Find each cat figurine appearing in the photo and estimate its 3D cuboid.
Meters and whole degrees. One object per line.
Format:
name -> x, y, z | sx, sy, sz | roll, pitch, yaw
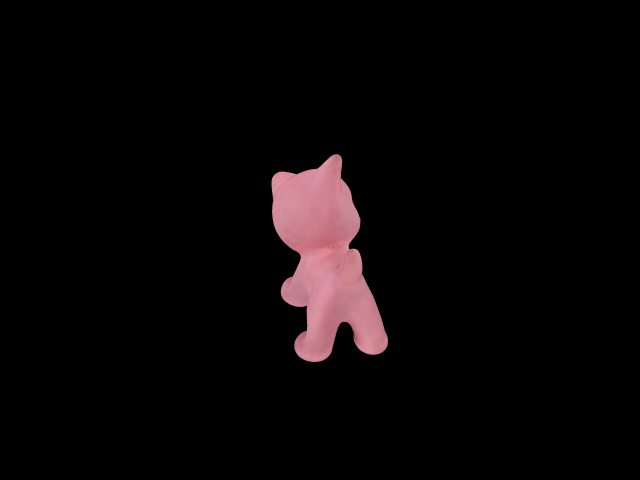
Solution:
cat figurine -> 0.004, 0.001, 0.400 | 0.067, 0.118, 0.127 | -8, 32, -13
